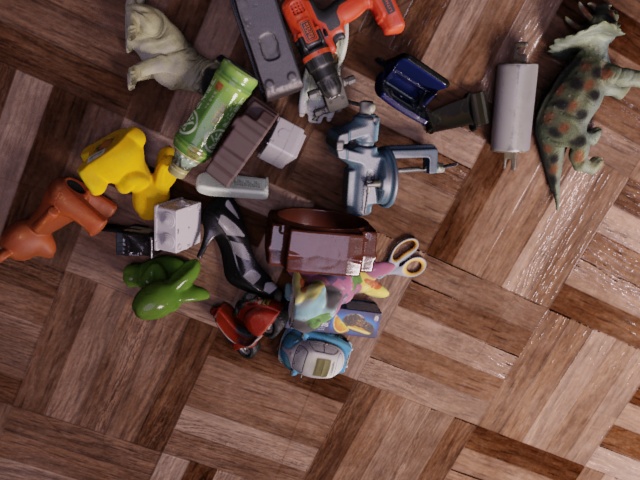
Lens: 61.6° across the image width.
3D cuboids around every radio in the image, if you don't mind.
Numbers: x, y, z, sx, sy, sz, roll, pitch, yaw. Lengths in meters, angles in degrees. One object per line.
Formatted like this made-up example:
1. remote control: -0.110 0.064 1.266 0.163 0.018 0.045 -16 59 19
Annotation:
1. radio: -0.100 -0.359 0.937 0.073 0.131 0.229 -21 108 -3

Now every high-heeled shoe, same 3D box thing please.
1. high-heeled shoe: -0.144 0.020 1.093 0.248 0.086 0.145 37 68 -32

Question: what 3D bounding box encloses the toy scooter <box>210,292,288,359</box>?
1. toy scooter: -0.153 0.162 1.102 0.135 0.075 0.184 41 128 -4

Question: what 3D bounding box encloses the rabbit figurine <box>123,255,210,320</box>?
1. rabbit figurine: -0.295 0.103 1.030 0.159 0.170 0.121 -15 108 -2

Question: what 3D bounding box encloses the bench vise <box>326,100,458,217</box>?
1. bench vise: 0.132 -0.157 1.032 0.241 0.129 0.223 -4 102 -16

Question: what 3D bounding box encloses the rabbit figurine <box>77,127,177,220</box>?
1. rabbit figurine: -0.339 -0.120 1.006 0.162 0.122 0.173 -33 122 -6

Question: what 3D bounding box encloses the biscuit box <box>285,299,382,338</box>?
1. biscuit box: 0.025 0.159 1.142 0.203 0.059 0.062 8 105 -9

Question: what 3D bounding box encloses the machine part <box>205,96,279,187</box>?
1. machine part: -0.142 -0.177 0.969 0.056 0.179 0.179 35 100 -12

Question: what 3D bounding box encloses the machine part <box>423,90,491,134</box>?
1. machine part: 0.271 -0.246 1.065 0.139 0.039 0.084 -14 113 -4

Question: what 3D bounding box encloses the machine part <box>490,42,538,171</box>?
1. machine part: 0.379 -0.259 1.054 0.079 0.079 0.243 -3 106 -6

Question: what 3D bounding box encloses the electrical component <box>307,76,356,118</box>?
1. electrical component: 0.026 -0.264 0.983 0.094 0.021 0.063 -23 113 -5

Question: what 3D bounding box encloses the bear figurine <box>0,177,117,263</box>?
1. bear figurine: -0.496 -0.018 0.999 0.132 0.120 0.196 39 100 -19

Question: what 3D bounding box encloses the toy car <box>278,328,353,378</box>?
1. toy car: -0.008 0.250 1.144 0.162 0.103 0.109 15 105 -9

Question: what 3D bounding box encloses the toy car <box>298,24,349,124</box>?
1. toy car: 0.006 -0.319 1.001 0.073 0.056 0.201 8 105 -9

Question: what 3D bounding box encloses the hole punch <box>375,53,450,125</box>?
1. hole punch: 0.160 -0.276 1.000 0.142 0.116 0.092 25 95 -15

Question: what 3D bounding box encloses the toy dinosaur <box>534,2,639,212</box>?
1. toy dinosaur: 0.495 -0.262 1.052 0.192 0.131 0.404 22 107 0

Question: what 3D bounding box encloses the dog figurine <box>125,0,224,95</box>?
1. dog figurine: -0.245 -0.338 0.956 0.190 0.121 0.172 -4 111 -20

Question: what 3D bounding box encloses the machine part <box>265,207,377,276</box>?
1. machine part: -0.002 -0.003 1.017 0.201 0.201 0.087 6 103 -8

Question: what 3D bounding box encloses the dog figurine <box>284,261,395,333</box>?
1. dog figurine: 0.044 0.096 1.056 0.219 0.192 0.108 -1 122 -10

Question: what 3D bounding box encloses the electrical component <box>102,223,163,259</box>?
1. electrical component: -0.364 -0.001 1.039 0.119 0.075 0.047 5 105 5
